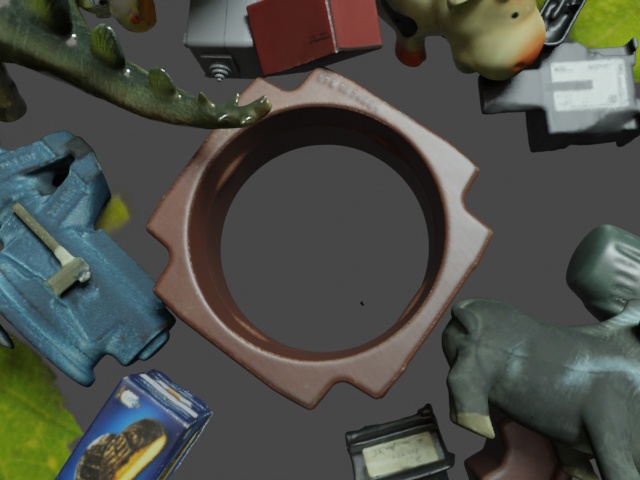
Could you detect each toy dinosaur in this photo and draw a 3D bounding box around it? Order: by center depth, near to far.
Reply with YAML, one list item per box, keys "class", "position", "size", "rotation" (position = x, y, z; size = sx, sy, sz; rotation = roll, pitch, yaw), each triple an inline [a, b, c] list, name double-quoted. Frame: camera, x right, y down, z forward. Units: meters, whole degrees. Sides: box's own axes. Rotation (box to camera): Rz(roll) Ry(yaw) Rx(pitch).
- class: "toy dinosaur"
  position: [-0.230, -0.174, 0.367]
  size: [0.472, 0.198, 0.105]
  rotation: [31, 67, 5]

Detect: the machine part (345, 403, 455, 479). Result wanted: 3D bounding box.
- class: "machine part"
  position: [0.069, 0.195, 0.380]
  size: [0.084, 0.039, 0.139]
  rotation: [-18, 79, -6]

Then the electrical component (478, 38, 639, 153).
- class: "electrical component"
  position: [0.178, -0.106, 0.408]
  size: [0.119, 0.047, 0.075]
  rotation: [-7, 81, 4]

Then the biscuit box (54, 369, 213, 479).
- class: "biscuit box"
  position: [-0.164, 0.196, 0.386]
  size: [0.063, 0.059, 0.202]
  rotation: [32, 86, 8]

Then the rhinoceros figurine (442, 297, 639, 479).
- class: "rhinoceros figurine"
  position: [0.166, 0.087, 0.317]
  size: [0.190, 0.073, 0.112]
  rotation: [13, 74, 14]

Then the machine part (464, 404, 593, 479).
- class: "machine part"
  position: [0.192, 0.171, 0.363]
  size: [0.179, 0.056, 0.179]
  rotation: [-1, 83, 5]

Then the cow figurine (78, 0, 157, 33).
- class: "cow figurine"
  position: [-0.189, -0.246, 0.448]
  size: [0.098, 0.068, 0.167]
  rotation: [-11, 78, 9]

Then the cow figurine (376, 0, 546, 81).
- class: "cow figurine"
  position: [0.080, -0.189, 0.379]
  size: [0.085, 0.127, 0.195]
  rotation: [-37, 75, -10]

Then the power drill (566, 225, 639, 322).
- class: "power drill"
  position: [0.310, 0.020, 0.370]
  size: [0.232, 0.086, 0.207]
  rotation: [29, 93, 11]

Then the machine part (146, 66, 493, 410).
- class: "machine part"
  position: [-0.001, -0.001, 0.389]
  size: [0.201, 0.087, 0.201]
  rotation: [34, 86, 10]

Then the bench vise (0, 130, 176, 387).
- class: "bench vise"
  position: [-0.234, 0.037, 0.376]
  size: [0.240, 0.129, 0.223]
  rotation: [-44, 100, -21]
